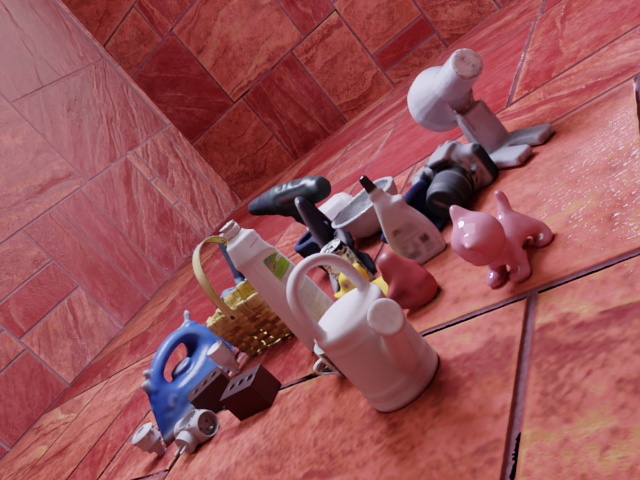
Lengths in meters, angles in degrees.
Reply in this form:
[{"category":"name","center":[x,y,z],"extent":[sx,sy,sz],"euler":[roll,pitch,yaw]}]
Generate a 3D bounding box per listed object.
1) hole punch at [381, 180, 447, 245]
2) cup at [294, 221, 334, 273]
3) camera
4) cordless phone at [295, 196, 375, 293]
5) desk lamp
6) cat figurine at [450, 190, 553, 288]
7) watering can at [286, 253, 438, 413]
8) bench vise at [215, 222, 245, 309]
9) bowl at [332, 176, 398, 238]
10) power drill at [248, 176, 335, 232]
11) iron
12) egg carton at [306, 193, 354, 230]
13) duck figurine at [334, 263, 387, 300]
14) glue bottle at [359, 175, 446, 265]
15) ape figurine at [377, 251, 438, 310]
[{"category":"hole punch","center":[0.154,-0.038,1.004],"extent":[0.109,0.091,0.101],"euler":[-49,16,-31]},{"category":"cup","center":[0.010,0.023,1.208],"extent":[0.092,0.095,0.117],"euler":[-43,13,-7]},{"category":"camera","center":[0.217,-0.100,1.005],"extent":[0.143,0.101,0.137],"euler":[-27,19,46]},{"category":"cordless phone","center":[0.010,0.004,1.071],"extent":[0.094,0.185,0.147],"euler":[-41,13,2]},{"category":"desk lamp","center":[0.274,-0.236,1.031],"extent":[0.118,0.214,0.203],"euler":[-44,14,-13]},{"category":"cat figurine","center":[0.208,-0.008,0.695],"extent":[0.128,0.118,0.067],"euler":[-49,16,-31]},{"category":"watering can","center":[0.045,0.095,0.658],"extent":[0.172,0.194,0.101],"euler":[-28,19,45]},{"category":"bench vise","center":[-0.174,0.079,1.273],"extent":[0.207,0.220,0.121],"euler":[-40,13,4]},{"category":"bowl","center":[0.110,-0.056,1.226],"extent":[0.167,0.075,0.167],"euler":[-39,13,11]},{"category":"power drill","center":[-0.038,-0.048,1.320],"extent":[0.229,0.208,0.076],"euler":[-30,18,41]},{"category":"iron","center":[-0.283,0.265,1.157],"extent":[0.118,0.141,0.259],"euler":[-31,17,38]},{"category":"egg carton","center":[0.031,-0.057,1.464],"extent":[0.150,0.069,0.107],"euler":[-40,13,4]},{"category":"duck figurine","center":[0.071,0.074,0.893],"extent":[0.104,0.086,0.077],"euler":[-41,13,0]},{"category":"glue bottle","center":[0.121,-0.036,0.910],"extent":[0.078,0.173,0.037],"euler":[-35,15,24]},{"category":"ape figurine","center":[0.117,0.052,0.816],"extent":[0.078,0.092,0.076],"euler":[-46,14,-19]}]
